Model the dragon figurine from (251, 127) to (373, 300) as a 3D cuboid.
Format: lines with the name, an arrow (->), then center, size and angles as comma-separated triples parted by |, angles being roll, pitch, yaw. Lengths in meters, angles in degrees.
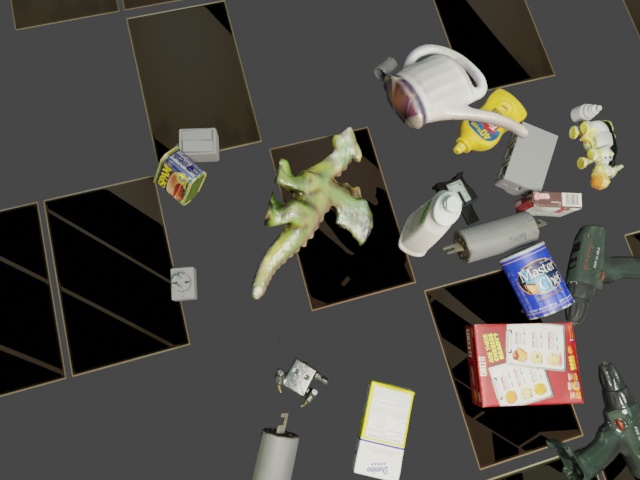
dragon figurine -> 0.003, -0.056, 1.108 | 0.242, 0.121, 0.415 | 12, 77, -10

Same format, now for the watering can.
watering can -> 0.288, -0.321, 1.168 | 0.225, 0.102, 0.354 | -26, 61, -10
